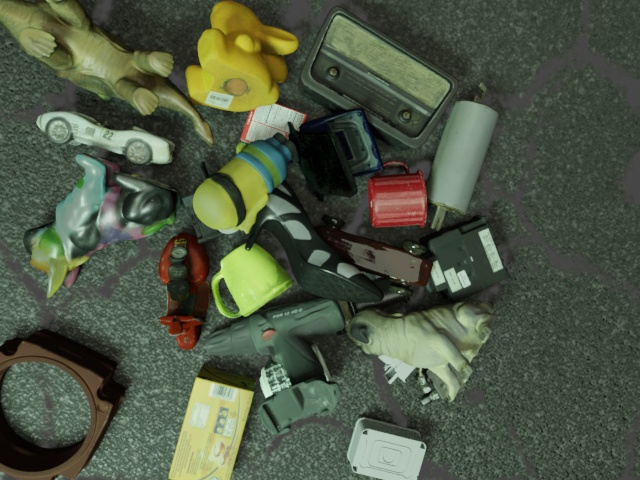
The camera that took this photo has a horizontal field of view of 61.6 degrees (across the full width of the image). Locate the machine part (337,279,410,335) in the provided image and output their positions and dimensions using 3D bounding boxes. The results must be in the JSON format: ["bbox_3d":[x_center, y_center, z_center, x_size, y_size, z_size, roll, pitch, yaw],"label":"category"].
[{"bbox_3d":[0.080,0.101,0.884,0.139,0.039,0.084,-23,87,-1],"label":"machine part"}]

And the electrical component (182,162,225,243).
[{"bbox_3d":[-0.183,-0.058,0.834,0.048,0.075,0.119,-20,99,-4],"label":"electrical component"}]

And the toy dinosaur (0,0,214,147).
[{"bbox_3d":[-0.346,-0.269,0.741,0.471,0.199,0.105,34,81,-16],"label":"toy dinosaur"}]

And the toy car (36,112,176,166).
[{"bbox_3d":[-0.323,-0.155,0.817,0.202,0.073,0.056,15,96,-5],"label":"toy car"}]

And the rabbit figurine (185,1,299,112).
[{"bbox_3d":[-0.115,-0.287,0.801,0.162,0.121,0.173,1,60,-19],"label":"rabbit figurine"}]

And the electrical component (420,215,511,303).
[{"bbox_3d":[0.225,0.034,0.880,0.134,0.058,0.114,-21,93,-3],"label":"electrical component"}]

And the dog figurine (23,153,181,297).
[{"bbox_3d":[-0.334,-0.010,0.813,0.191,0.108,0.219,24,96,-9],"label":"dog figurine"}]

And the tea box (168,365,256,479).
[{"bbox_3d":[-0.170,0.299,0.861,0.098,0.068,0.169,17,93,-5],"label":"tea box"}]

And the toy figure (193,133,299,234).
[{"bbox_3d":[-0.109,-0.089,0.781,0.180,0.082,0.089,-48,138,-19],"label":"toy figure"}]

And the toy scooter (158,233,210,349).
[{"bbox_3d":[-0.208,0.081,0.811,0.075,0.135,0.183,-2,93,-3],"label":"toy scooter"}]

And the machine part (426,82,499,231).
[{"bbox_3d":[0.224,-0.131,0.860,0.079,0.079,0.243,18,91,-5],"label":"machine part"}]

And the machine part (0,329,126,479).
[{"bbox_3d":[-0.427,0.258,0.830,0.201,0.087,0.201,28,93,-6],"label":"machine part"}]

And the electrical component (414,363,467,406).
[{"bbox_3d":[0.205,0.226,0.897,0.102,0.045,0.078,-24,94,-2],"label":"electrical component"}]

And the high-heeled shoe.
[{"bbox_3d":[-0.002,-0.003,0.828,0.249,0.086,0.145,24,58,3],"label":"high-heeled shoe"}]

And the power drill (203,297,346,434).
[{"bbox_3d":[-0.062,0.180,0.800,0.232,0.207,0.085,-21,119,0],"label":"power drill"}]

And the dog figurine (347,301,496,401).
[{"bbox_3d":[0.157,0.130,0.835,0.191,0.172,0.121,29,135,17],"label":"dog figurine"}]

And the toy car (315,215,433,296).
[{"bbox_3d":[0.076,0.026,0.857,0.202,0.053,0.089,16,86,8],"label":"toy car"}]

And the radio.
[{"bbox_3d":[0.085,-0.243,0.843,0.229,0.073,0.131,29,91,-5],"label":"radio"}]

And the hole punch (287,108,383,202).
[{"bbox_3d":[0.025,-0.134,0.825,0.092,0.116,0.142,-43,123,-29],"label":"hole punch"}]
